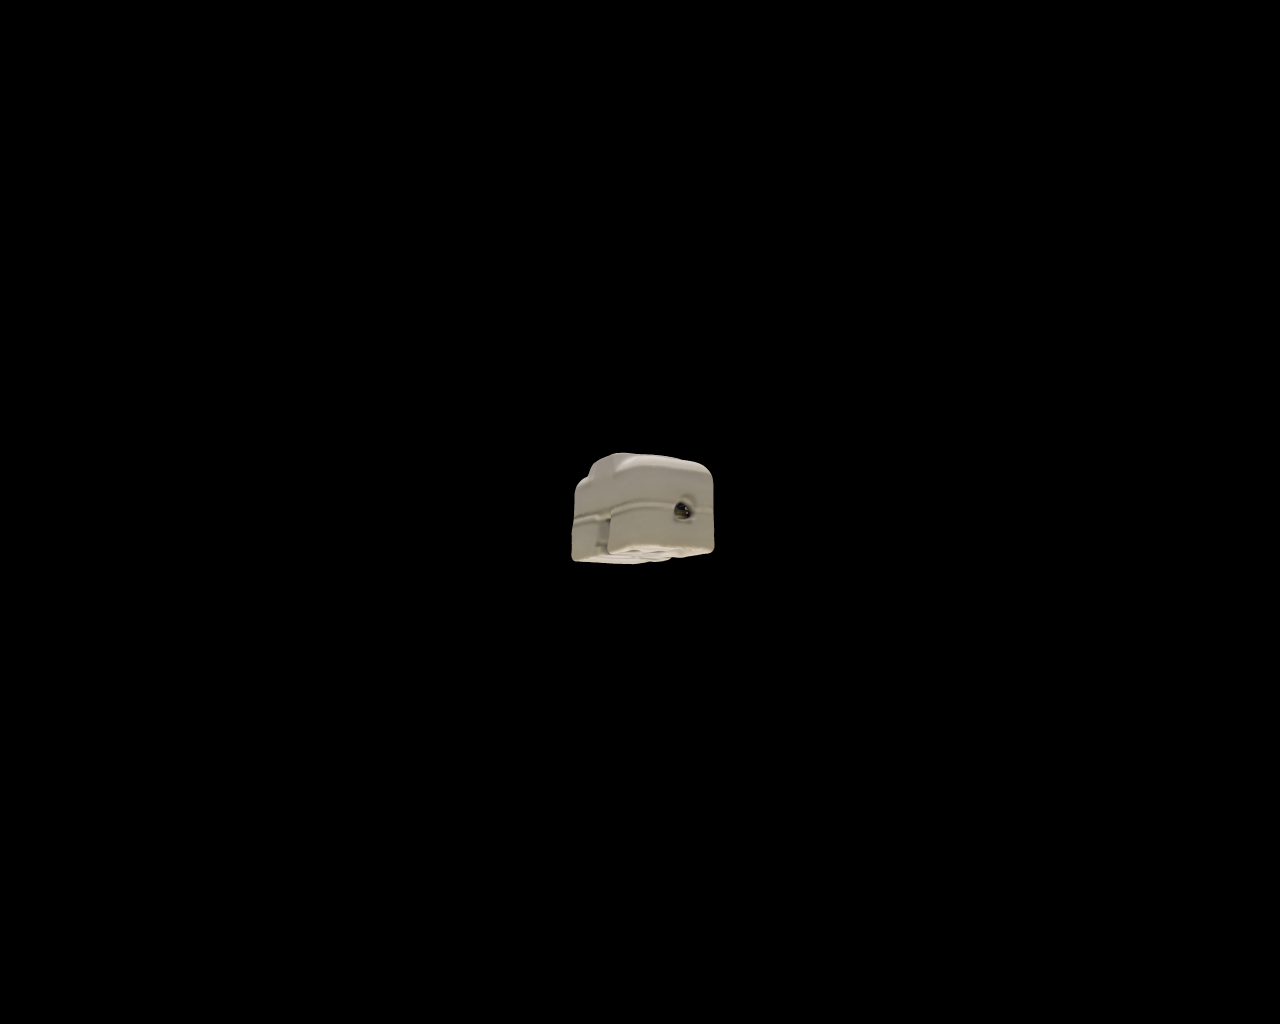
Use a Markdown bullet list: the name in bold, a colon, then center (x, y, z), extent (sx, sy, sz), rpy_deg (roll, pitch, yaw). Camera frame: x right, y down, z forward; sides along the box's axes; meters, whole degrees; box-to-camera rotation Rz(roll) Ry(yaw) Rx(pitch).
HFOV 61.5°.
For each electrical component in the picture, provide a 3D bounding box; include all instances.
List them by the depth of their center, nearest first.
- **electrical component**: center (0.001, -0.003, 0.650), extent (0.054, 0.059, 0.095), rpy_deg (6, -11, -31)
